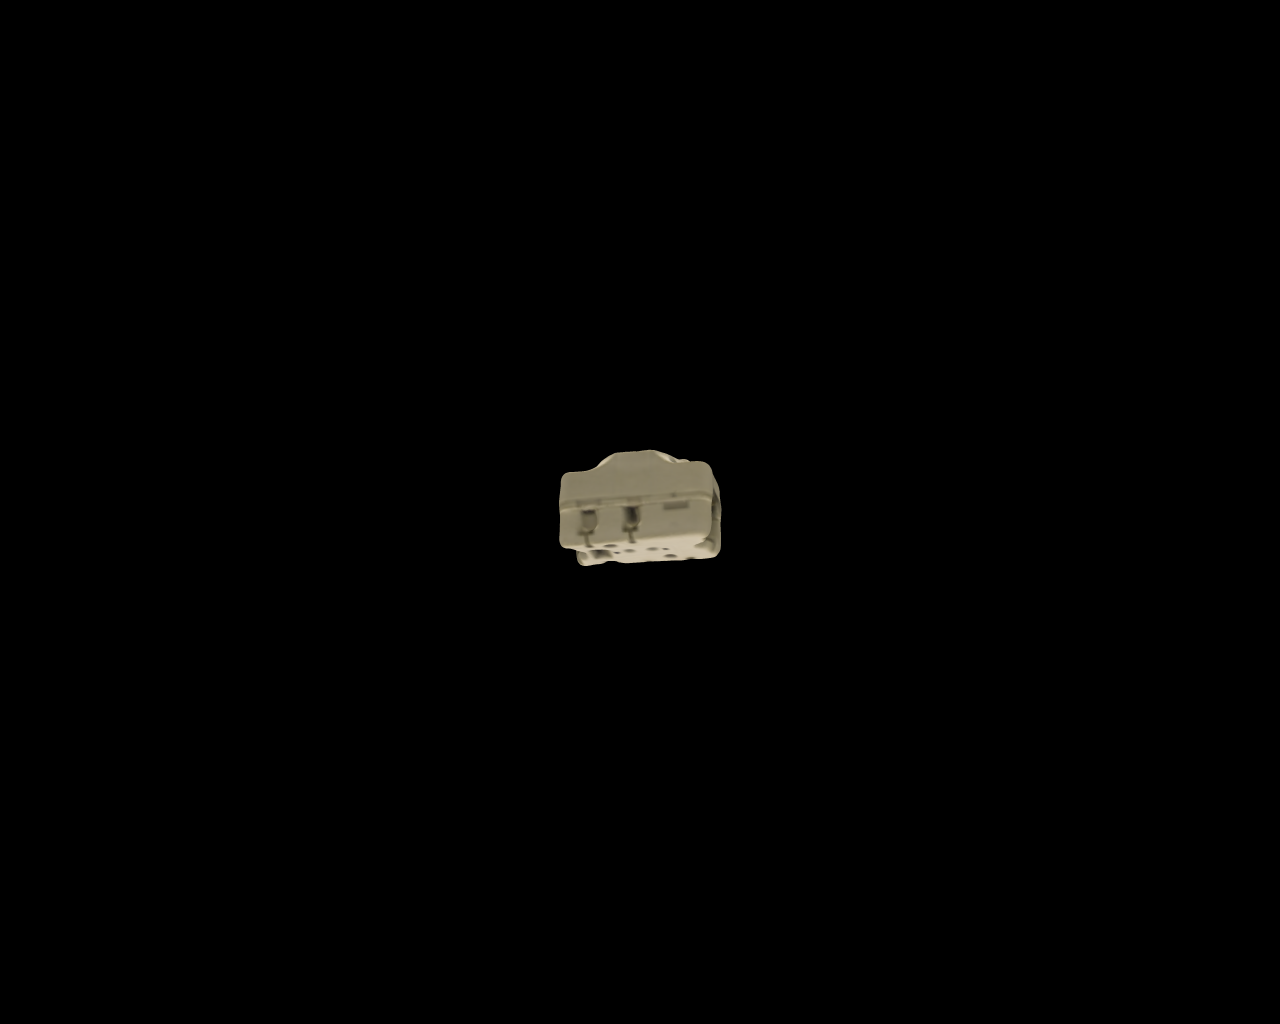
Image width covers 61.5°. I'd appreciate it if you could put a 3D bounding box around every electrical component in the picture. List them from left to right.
[{"bbox_3d":[0.001,-0.003,0.650,0.089,0.056,0.050,-4,-19,12],"label":"electrical component"}]
